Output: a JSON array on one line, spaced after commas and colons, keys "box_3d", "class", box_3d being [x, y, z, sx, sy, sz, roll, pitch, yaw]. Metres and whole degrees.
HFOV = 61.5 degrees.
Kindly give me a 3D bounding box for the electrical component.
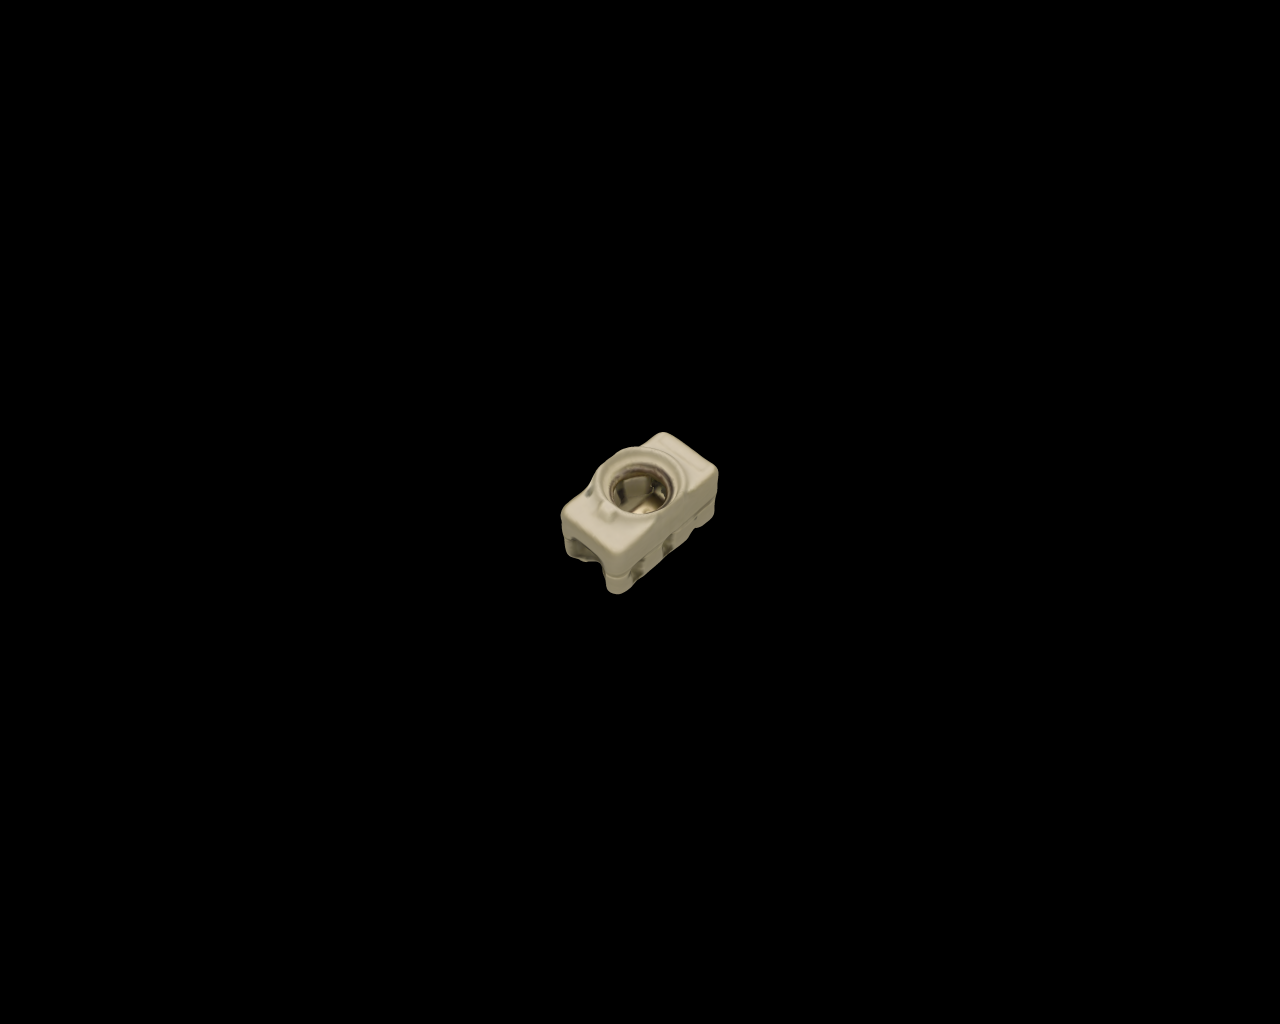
[{"box_3d": [0.001, -0.003, 0.650, 0.050, 0.055, 0.090, 39, 63, 25], "class": "electrical component"}]
